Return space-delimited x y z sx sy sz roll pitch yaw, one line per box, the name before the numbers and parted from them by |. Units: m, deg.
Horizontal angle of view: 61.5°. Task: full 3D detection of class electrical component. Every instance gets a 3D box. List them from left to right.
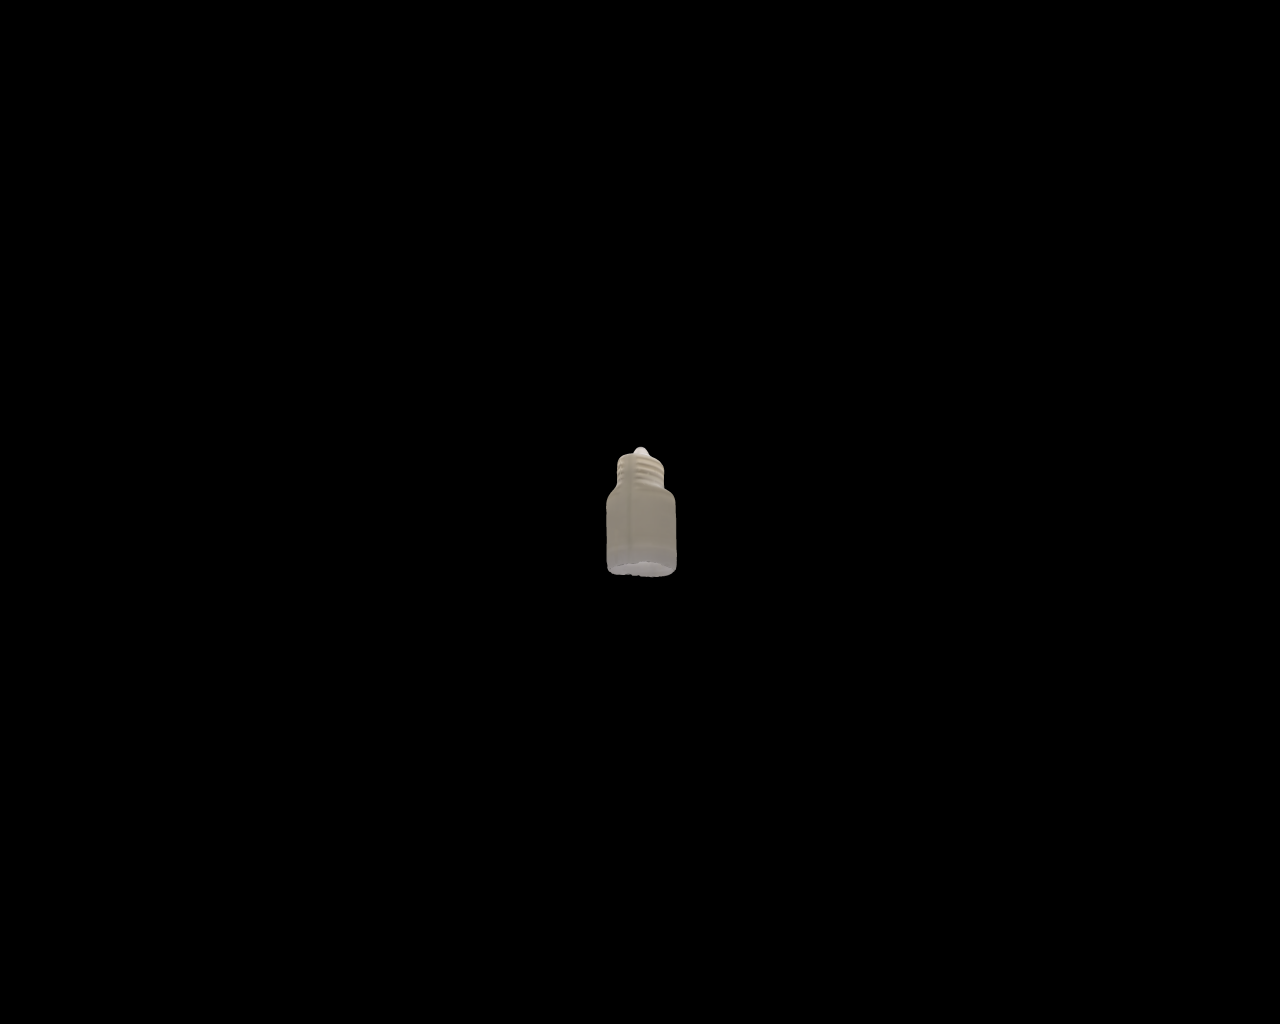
electrical component | 0.001 -0.003 0.650 0.043 0.081 0.043 0 -15 0
